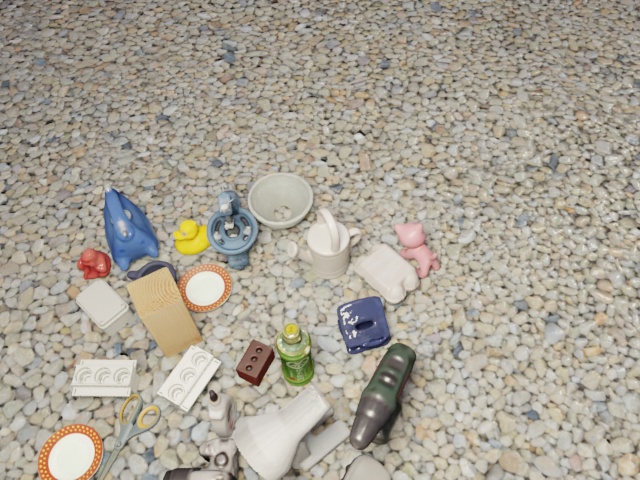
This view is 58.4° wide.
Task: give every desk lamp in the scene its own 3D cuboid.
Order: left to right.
[{"bbox_3d":[-0.050,0.363,1.082,0.203,0.214,0.117,-34,62,-19],"label":"desk lamp"}]

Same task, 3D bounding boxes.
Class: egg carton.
[{"bbox_3d":[0.156,0.078,1.347,0.107,0.069,0.150,-39,64,-21],"label":"egg carton"}]

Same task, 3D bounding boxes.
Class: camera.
[{"bbox_3d":[-0.229,0.454,1.096,0.136,0.101,0.143,0,57,2],"label":"camera"}]

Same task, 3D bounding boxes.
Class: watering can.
[{"bbox_3d":[0.013,0.006,1.324,0.173,0.194,0.100,-39,63,-21],"label":"watering can"}]

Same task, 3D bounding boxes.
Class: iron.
[{"bbox_3d":[-0.493,-0.058,1.414,0.119,0.141,0.257,-25,60,-14],"label":"iron"}]

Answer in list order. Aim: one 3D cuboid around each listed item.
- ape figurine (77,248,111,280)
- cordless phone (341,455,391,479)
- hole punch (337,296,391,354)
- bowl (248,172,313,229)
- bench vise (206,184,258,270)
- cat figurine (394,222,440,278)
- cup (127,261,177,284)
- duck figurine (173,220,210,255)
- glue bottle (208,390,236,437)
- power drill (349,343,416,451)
[{"bbox_3d":[-0.544,0.052,1.374,0.077,0.092,0.076,31,63,20],"label":"ape figurine"},{"bbox_3d":[0.071,0.458,1.033,0.094,0.185,0.148,20,60,15],"label":"cordless phone"},{"bbox_3d":[0.098,0.188,1.264,0.109,0.091,0.101,-15,58,-7],"label":"hole punch"},{"bbox_3d":[-0.098,-0.088,1.460,0.167,0.075,0.167,-1,57,1],"label":"bowl"},{"bbox_3d":[-0.226,-0.059,1.359,0.121,0.220,0.207,-25,60,-14],"label":"bench vise"},{"bbox_3d":[0.232,0.010,1.360,0.067,0.118,0.127,-32,61,-18],"label":"cat figurine"},{"bbox_3d":[-0.383,0.106,1.331,0.117,0.095,0.092,8,58,7],"label":"cup"},{"bbox_3d":[-0.314,-0.018,1.415,0.105,0.086,0.077,-23,59,-13],"label":"duck figurine"},{"bbox_3d":[-0.198,0.332,1.131,0.037,0.173,0.078,0,57,3],"label":"glue bottle"},{"bbox_3d":[0.117,0.321,1.107,0.075,0.208,0.230,22,60,16],"label":"power drill"}]
